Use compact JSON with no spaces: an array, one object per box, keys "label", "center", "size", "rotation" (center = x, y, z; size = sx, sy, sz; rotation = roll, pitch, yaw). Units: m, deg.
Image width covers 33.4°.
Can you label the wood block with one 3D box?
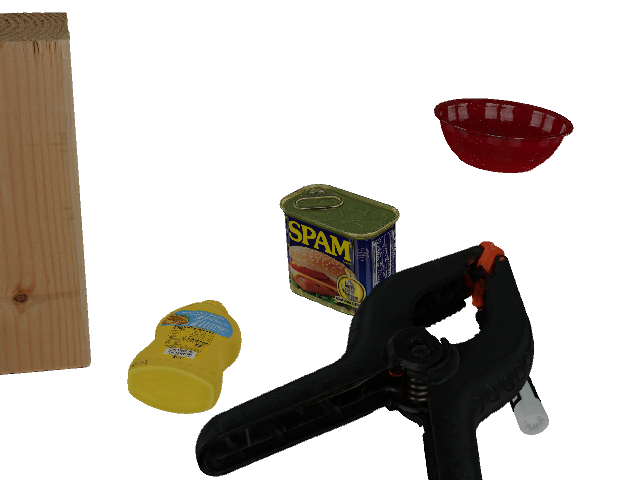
[{"label":"wood block","center":[-0.194,-0.029,0.657],"size":[0.090,0.206,0.090],"rotation":[-4,23,-13]}]

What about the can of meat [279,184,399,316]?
[{"label":"can of meat","center":[0.017,0.009,0.899],"size":[0.102,0.084,0.057],"rotation":[21,37,36]}]

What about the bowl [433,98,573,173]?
[{"label":"bowl","center":[0.210,-0.119,1.248],"size":[0.162,0.055,0.162],"rotation":[4,23,-2]}]

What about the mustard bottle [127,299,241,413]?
[{"label":"mustard bottle","center":[-0.140,0.117,1.183],"size":[0.096,0.058,0.191],"rotation":[8,25,7]}]

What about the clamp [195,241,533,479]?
[{"label":"clamp","center":[0.046,0.064,0.438],"size":[0.120,0.039,0.171],"rotation":[32,52,23]}]

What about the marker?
[{"label":"marker","center":[0.126,0.082,0.712],"size":[0.020,0.020,0.121],"rotation":[0,32,-8]}]
